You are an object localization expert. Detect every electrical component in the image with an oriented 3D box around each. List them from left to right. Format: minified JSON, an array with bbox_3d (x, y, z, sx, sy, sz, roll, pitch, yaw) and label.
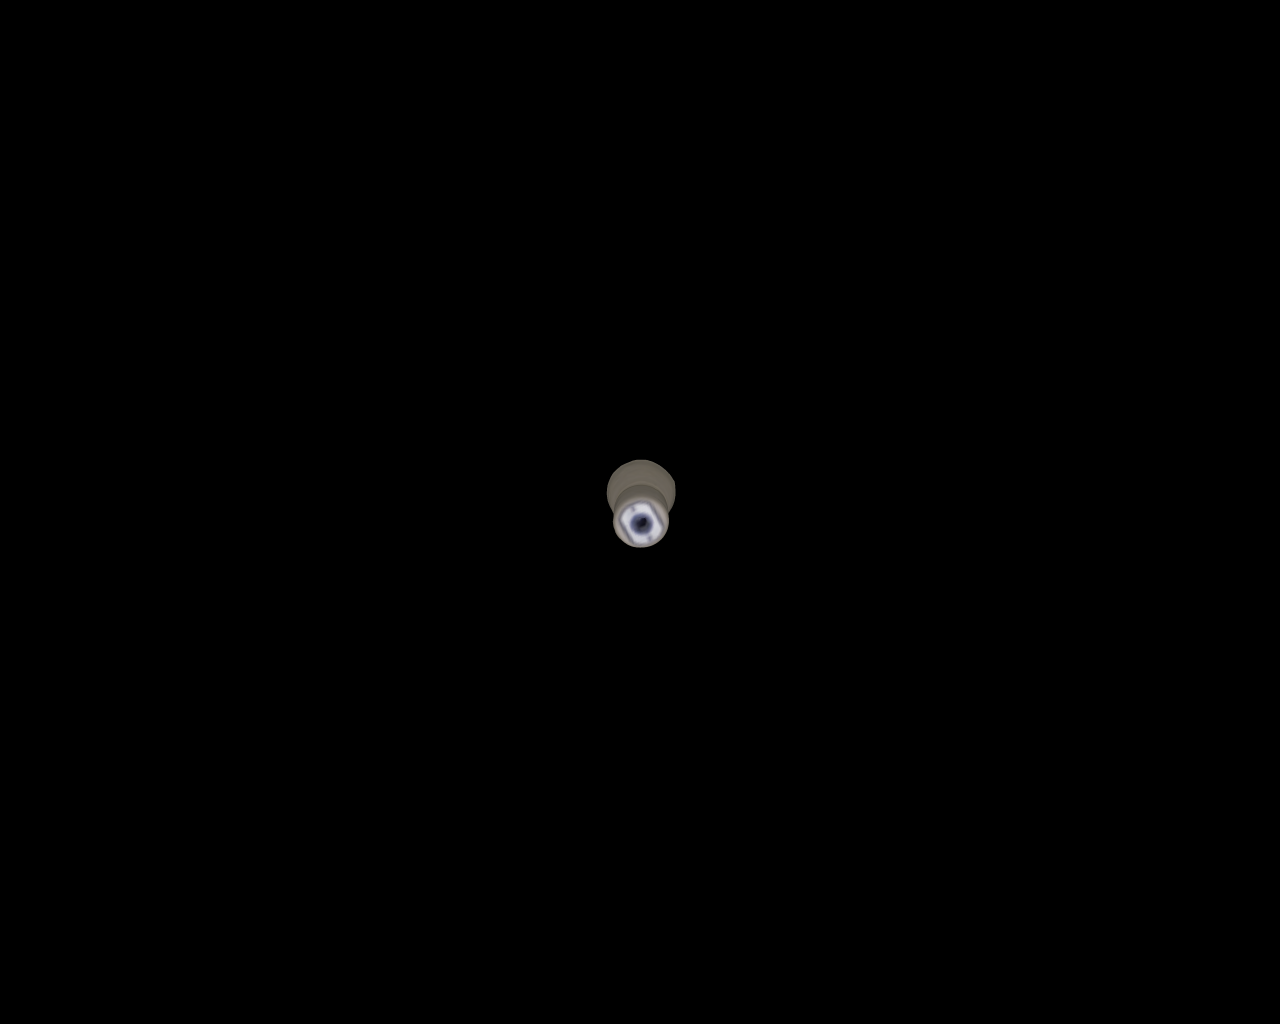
[{"bbox_3d":[0.001,-0.003,0.650,0.044,0.044,0.065,0,18,0],"label":"electrical component"}]
